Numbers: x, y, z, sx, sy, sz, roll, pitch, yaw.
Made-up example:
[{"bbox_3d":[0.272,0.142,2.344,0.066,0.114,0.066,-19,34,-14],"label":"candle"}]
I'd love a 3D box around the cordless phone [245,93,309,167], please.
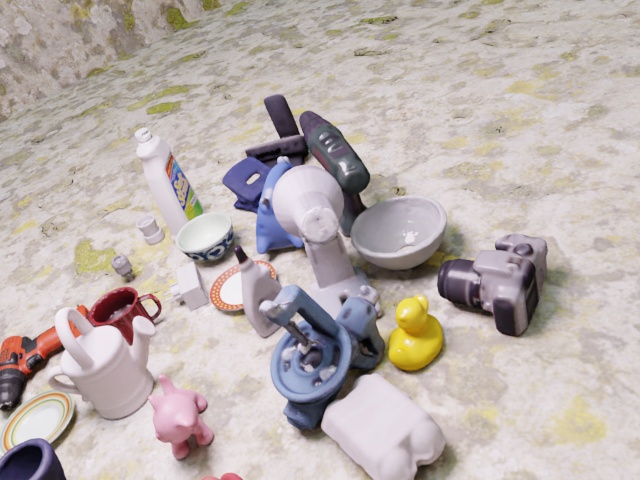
[{"bbox_3d":[-0.115,-0.251,1.340,0.147,0.185,0.094,-14,36,9],"label":"cordless phone"}]

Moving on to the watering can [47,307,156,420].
[{"bbox_3d":[-0.341,0.177,0.890,0.173,0.194,0.100,-38,39,-22],"label":"watering can"}]

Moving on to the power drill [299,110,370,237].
[{"bbox_3d":[0.035,-0.120,1.076,0.075,0.209,0.229,-27,36,-8],"label":"power drill"}]

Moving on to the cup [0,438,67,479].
[{"bbox_3d":[-0.396,0.347,0.783,0.091,0.095,0.118,8,45,34],"label":"cup"}]

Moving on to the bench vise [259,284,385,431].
[{"bbox_3d":[-0.005,0.120,0.776,0.121,0.220,0.208,2,42,28],"label":"bench vise"}]

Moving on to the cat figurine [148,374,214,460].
[{"bbox_3d":[-0.203,0.241,0.804,0.067,0.118,0.127,-27,36,-8],"label":"cat figurine"}]

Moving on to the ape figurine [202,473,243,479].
[{"bbox_3d":[-0.119,0.315,0.689,0.075,0.092,0.078,14,48,38],"label":"ape figurine"}]

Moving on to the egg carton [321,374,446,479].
[{"bbox_3d":[0.077,0.237,0.713,0.107,0.069,0.149,-37,39,-21],"label":"egg carton"}]

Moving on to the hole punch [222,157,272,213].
[{"bbox_3d":[-0.145,-0.125,1.273,0.100,0.091,0.109,14,48,38],"label":"hole punch"}]

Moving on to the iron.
[{"bbox_3d":[-0.071,-0.091,1.149,0.118,0.142,0.258,-10,37,15],"label":"iron"}]

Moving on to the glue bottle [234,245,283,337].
[{"bbox_3d":[-0.100,0.075,0.921,0.078,0.173,0.037,-38,39,-22],"label":"glue bottle"}]

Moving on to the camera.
[{"bbox_3d":[0.251,0.049,0.844,0.136,0.101,0.143,8,45,34],"label":"camera"}]

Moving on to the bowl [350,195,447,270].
[{"bbox_3d":[0.140,-0.001,0.986,0.167,0.075,0.167,-13,37,10],"label":"bowl"}]

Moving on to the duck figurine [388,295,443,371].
[{"bbox_3d":[0.130,0.126,0.817,0.077,0.086,0.105,9,45,34],"label":"duck figurine"}]

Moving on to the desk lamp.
[{"bbox_3d":[0.009,0.003,0.926,0.118,0.214,0.203,-22,36,-2],"label":"desk lamp"}]
